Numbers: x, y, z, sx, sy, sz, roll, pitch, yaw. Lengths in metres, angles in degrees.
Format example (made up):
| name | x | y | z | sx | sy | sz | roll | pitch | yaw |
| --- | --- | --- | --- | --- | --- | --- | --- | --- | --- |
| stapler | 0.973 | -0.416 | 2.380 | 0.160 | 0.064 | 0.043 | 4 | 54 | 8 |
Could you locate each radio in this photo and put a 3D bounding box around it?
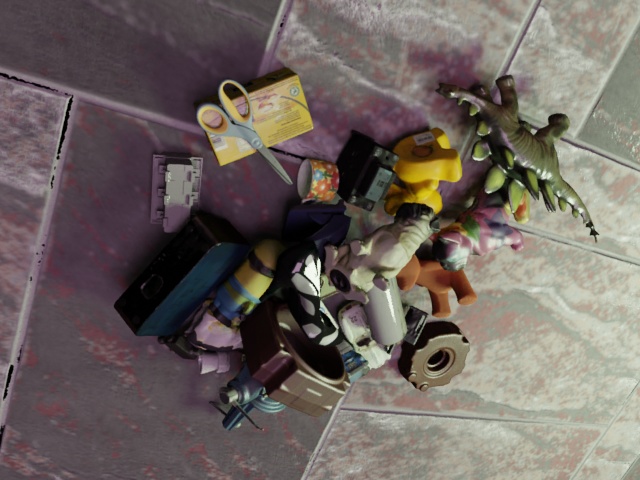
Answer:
| name | x | y | z | sx | sy | sz | roll | pitch | yaw |
| --- | --- | --- | --- | --- | --- | --- | --- | --- | --- |
| radio | -0.236 | 0.064 | 0.926 | 0.229 | 0.073 | 0.131 | -48 | 163 | 7 |

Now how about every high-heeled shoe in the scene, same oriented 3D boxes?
| name | x | y | z | sx | sy | sz | roll | pitch | yaw |
| --- | --- | --- | --- | --- | --- | --- | --- | --- | --- |
| high-heeled shoe | 0.001 | 0.098 | 0.964 | 0.145 | 0.086 | 0.248 | -44 | 131 | 10 |

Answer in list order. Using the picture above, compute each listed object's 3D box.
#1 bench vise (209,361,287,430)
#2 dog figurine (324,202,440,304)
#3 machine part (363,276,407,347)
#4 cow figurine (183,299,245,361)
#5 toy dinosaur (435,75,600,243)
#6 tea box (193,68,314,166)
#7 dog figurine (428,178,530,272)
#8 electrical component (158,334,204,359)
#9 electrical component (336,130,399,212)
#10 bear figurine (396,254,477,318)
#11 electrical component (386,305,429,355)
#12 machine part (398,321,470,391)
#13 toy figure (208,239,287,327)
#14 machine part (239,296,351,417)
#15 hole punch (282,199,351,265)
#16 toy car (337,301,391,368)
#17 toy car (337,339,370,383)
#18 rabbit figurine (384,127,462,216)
| name | x | y | z | sx | sy | sz | roll | pitch | yaw |
| --- | --- | --- | --- | --- | --- | --- | --- | --- | --- |
| bench vise | -0.137 | 0.315 | 1.081 | 0.129 | 0.223 | 0.240 | 42 | 119 | 10 |
| dog figurine | 0.112 | 0.015 | 0.973 | 0.190 | 0.172 | 0.121 | -35 | 104 | -37 |
| machine part | 0.123 | 0.125 | 1.075 | 0.079 | 0.079 | 0.242 | -23 | 123 | -8 |
| cow figurine | -0.178 | 0.191 | 1.055 | 0.167 | 0.068 | 0.098 | 31 | 105 | -29 |
| toy dinosaur | 0.393 | -0.152 | 1.017 | 0.471 | 0.105 | 0.198 | 27 | 69 | -22 |
| tea box | -0.107 | -0.202 | 0.874 | 0.170 | 0.068 | 0.098 | -23 | 122 | -9 |
| dog figurine | 0.303 | -0.035 | 1.068 | 0.219 | 0.109 | 0.191 | -2 | 102 | -29 |
| electrical component | -0.265 | 0.202 | 1.024 | 0.063 | 0.094 | 0.021 | 52 | 50 | -34 |
| electrical component | 0.078 | -0.120 | 0.949 | 0.058 | 0.134 | 0.114 | 15 | 108 | -28 |
| bear figurine | 0.208 | 0.080 | 1.110 | 0.196 | 0.132 | 0.120 | 9 | 147 | -32 |
| electrical component | 0.192 | 0.204 | 1.172 | 0.119 | 0.048 | 0.074 | -62 | 165 | -7 |
| machine part | 0.274 | 0.277 | 1.282 | 0.179 | 0.056 | 0.179 | -9 | 119 | -18 |
| toy figure | -0.124 | 0.077 | 0.968 | 0.180 | 0.089 | 0.082 | -44 | 89 | 2 |
| machine part | -0.045 | 0.213 | 1.005 | 0.087 | 0.202 | 0.200 | -45 | 127 | 14 |
| hole punch | -0.002 | -0.003 | 0.984 | 0.116 | 0.092 | 0.142 | -6 | 144 | -16 |
| toy car | 0.099 | 0.214 | 1.181 | 0.073 | 0.056 | 0.201 | -30 | 123 | -4 |
| toy car | 0.029 | 0.259 | 1.143 | 0.109 | 0.161 | 0.103 | -25 | 84 | -26 |
| rabbit figurine | 0.187 | -0.100 | 1.016 | 0.162 | 0.122 | 0.173 | -24 | 139 | -4 |
